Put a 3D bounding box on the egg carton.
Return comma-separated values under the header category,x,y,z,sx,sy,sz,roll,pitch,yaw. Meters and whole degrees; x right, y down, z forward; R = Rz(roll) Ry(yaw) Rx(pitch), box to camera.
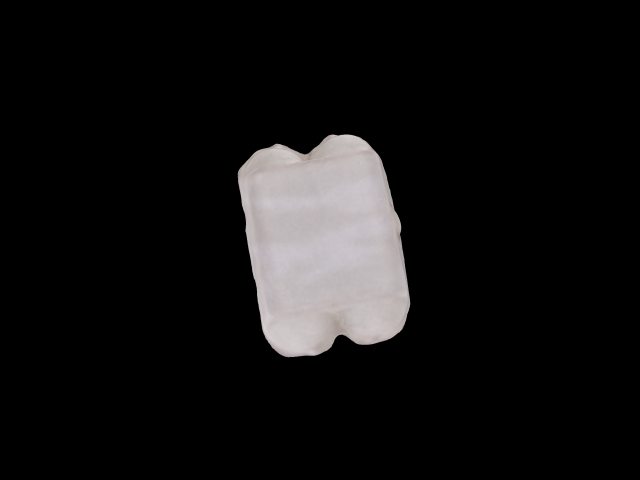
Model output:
category,x,y,z,sx,sy,sz,roll,pitch,yaw
egg carton,0.004,0.001,0.400,0.107,0.069,0.150,-11,79,-2
